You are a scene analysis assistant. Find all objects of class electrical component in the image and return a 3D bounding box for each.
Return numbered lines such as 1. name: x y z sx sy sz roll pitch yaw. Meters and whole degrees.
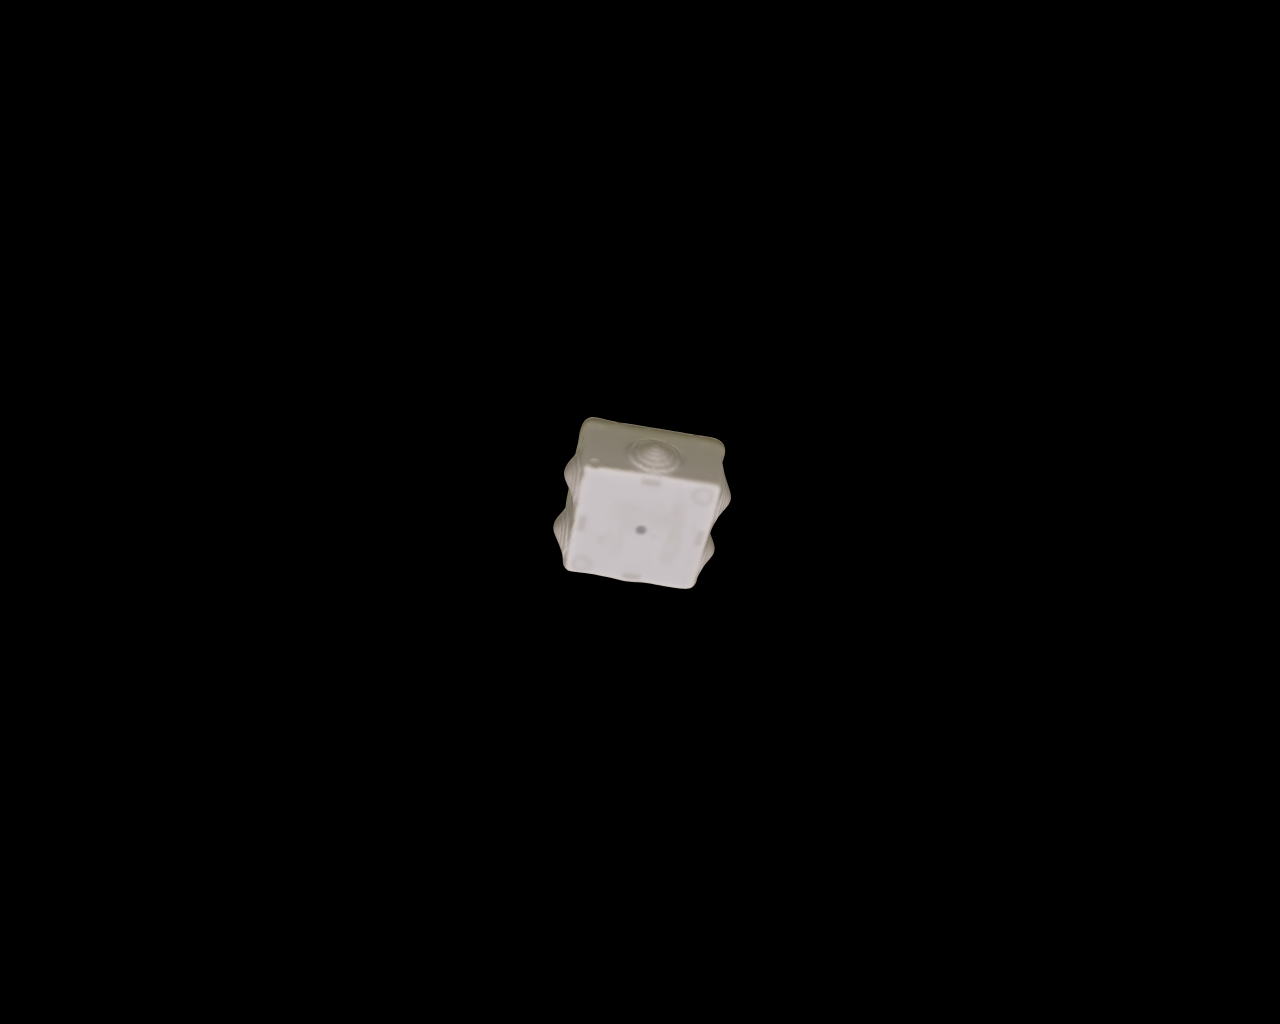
1. electrical component: 0.001 -0.003 0.650 0.100 0.099 0.048 9 36 -7
